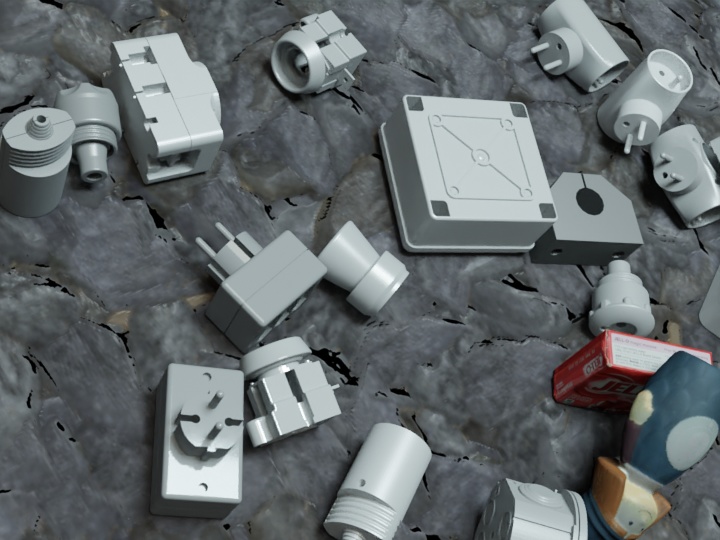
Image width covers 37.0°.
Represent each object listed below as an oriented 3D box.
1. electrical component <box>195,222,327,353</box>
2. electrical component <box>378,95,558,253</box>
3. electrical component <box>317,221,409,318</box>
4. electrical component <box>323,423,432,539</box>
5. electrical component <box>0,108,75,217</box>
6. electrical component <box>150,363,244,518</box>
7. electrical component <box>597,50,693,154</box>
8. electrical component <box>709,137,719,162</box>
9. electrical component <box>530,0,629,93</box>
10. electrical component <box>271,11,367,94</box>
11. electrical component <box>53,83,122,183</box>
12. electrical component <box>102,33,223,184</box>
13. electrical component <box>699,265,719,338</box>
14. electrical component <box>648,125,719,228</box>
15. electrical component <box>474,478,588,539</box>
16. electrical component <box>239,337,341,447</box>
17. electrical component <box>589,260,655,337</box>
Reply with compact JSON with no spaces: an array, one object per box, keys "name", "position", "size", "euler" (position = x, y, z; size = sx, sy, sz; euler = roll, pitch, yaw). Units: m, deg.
[{"name":"electrical component","position":[-0.075,0.001,0.707],"size":[0.077,0.047,0.066],"euler":[45,55,5]},{"name":"electrical component","position":[0.079,-0.071,0.807],"size":[0.109,0.056,0.108],"euler":[0,63,-23]},{"name":"electrical component","position":[0.000,0.000,0.741],"size":[0.055,0.045,0.045],"euler":[39,55,1]},{"name":"electrical component","position":[0.009,0.140,0.669],"size":[0.043,0.043,0.081],"euler":[33,55,-4]},{"name":"electrical component","position":[-0.203,-0.071,0.672],"size":[0.043,0.081,0.043],"euler":[10,60,-18]},{"name":"electrical component","position":[-0.091,0.094,0.631],"size":[0.047,0.075,0.083],"euler":[8,60,-19]},{"name":"electrical component","position":[0.233,-0.130,0.893],"size":[0.043,0.077,0.079],"euler":[26,56,-8]},{"name":"electrical component","position":[0.347,-0.089,0.901],"size":[0.121,0.063,0.078],"euler":[16,53,-50]},{"name":"electrical component","position":[0.180,-0.191,0.924],"size":[0.079,0.043,0.077],"euler":[-26,75,-32]},{"name":"electrical component","position":[-0.034,-0.162,0.816],"size":[0.066,0.048,0.055],"euler":[50,49,9]},{"name":"electrical component","position":[-0.180,-0.089,0.714],"size":[0.043,0.043,0.062],"euler":[-2,65,-24]},{"name":"electrical component","position":[-0.133,-0.113,0.743],"size":[0.056,0.050,0.089],"euler":[-16,71,-29]},{"name":"electrical component","position":[0.335,0.013,0.869],"size":[0.078,0.057,0.113],"euler":[36,55,-1]},{"name":"electrical component","position":[0.268,-0.080,0.889],"size":[0.079,0.044,0.077],"euler":[9,55,-54]},{"name":"electrical component","position":[0.106,0.172,0.671],"size":[0.051,0.080,0.080],"euler":[17,57,-7]},{"name":"electrical component","position":[-0.047,0.075,0.680],"size":[0.066,0.048,0.055],"euler":[-16,78,-29]},{"name":"electrical component","position":[0.197,0.021,0.815],"size":[0.048,0.048,0.062],"euler":[18,50,-13]}]
